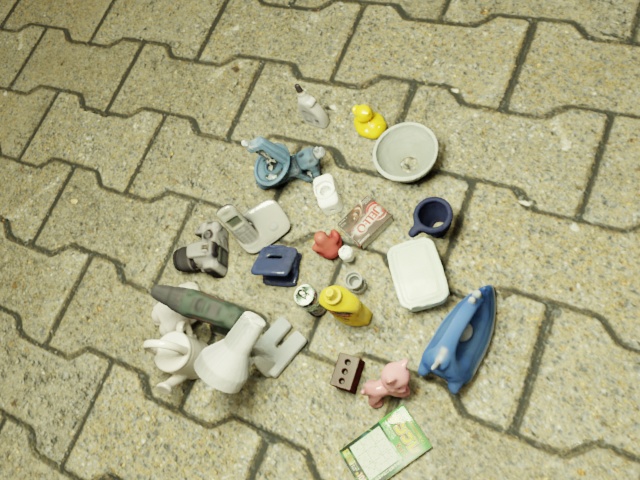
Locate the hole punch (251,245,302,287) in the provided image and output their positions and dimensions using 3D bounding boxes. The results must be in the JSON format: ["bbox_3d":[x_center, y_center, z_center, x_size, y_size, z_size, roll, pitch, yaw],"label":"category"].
[{"bbox_3d":[-0.111,0.058,1.447,0.108,0.091,0.101,1,69,20],"label":"hole punch"}]

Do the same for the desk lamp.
[{"bbox_3d":[-0.161,0.253,1.313,0.117,0.214,0.203,38,84,28],"label":"desk lamp"}]

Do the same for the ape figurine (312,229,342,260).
[{"bbox_3d":[0.013,0.005,1.425,0.077,0.092,0.076,-22,63,10],"label":"ape figurine"}]

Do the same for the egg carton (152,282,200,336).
[{"bbox_3d":[-0.364,0.186,1.494,0.150,0.069,0.107,-41,61,0],"label":"egg carton"}]

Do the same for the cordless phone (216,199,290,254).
[{"bbox_3d":[-0.171,-0.055,1.461,0.147,0.185,0.094,-36,61,2],"label":"cordless phone"}]

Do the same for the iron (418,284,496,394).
[{"bbox_3d":[0.302,0.187,1.219,0.118,0.142,0.258,25,78,26],"label":"iron"}]

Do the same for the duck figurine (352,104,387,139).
[{"bbox_3d":[0.127,-0.323,1.526,0.104,0.086,0.077,40,85,28],"label":"duck figurine"}]

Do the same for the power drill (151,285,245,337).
[{"bbox_3d":[-0.268,0.176,1.386,0.228,0.209,0.076,12,73,23],"label":"power drill"}]

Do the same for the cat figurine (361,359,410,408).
[{"bbox_3d":[0.146,0.308,1.237,0.127,0.118,0.067,-26,62,7],"label":"cat figurine"}]

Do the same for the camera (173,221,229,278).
[{"bbox_3d":[-0.324,0.027,1.529,0.136,0.101,0.143,-9,66,16],"label":"camera"}]

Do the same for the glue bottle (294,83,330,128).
[{"bbox_3d":[-0.032,-0.368,1.550,0.078,0.173,0.037,23,78,26],"label":"glue bottle"}]

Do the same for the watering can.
[{"bbox_3d":[-0.347,0.280,1.378,0.101,0.194,0.172,-21,63,10],"label":"watering can"}]

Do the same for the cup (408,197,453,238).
[{"bbox_3d":[0.262,-0.035,1.353,0.118,0.095,0.091,-40,61,0],"label":"cup"}]

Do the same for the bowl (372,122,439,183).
[{"bbox_3d":[0.221,-0.210,1.452,0.167,0.075,0.167,-7,66,17],"label":"bowl"}]

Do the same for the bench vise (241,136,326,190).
[{"bbox_3d":[-0.100,-0.223,1.487,0.207,0.220,0.121,-30,62,6],"label":"bench vise"}]
